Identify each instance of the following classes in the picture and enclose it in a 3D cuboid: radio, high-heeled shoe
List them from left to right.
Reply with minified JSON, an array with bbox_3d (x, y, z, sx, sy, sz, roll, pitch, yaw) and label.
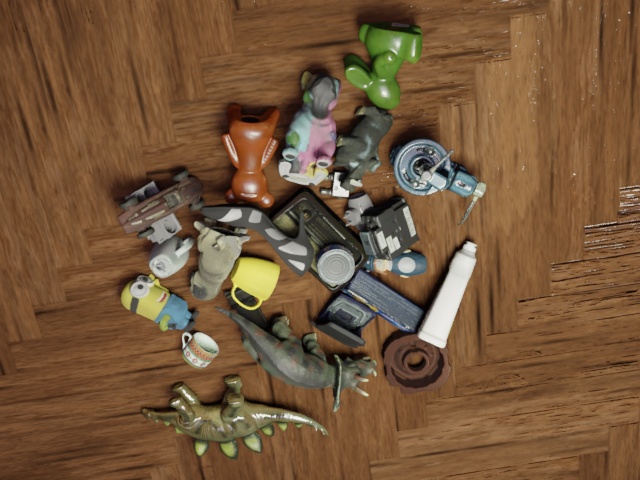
[{"bbox_3d":[-0.131,0.001,1.136,0.249,0.086,0.145,5,97,-14],"label":"high-heeled shoe"},{"bbox_3d":[-0.003,-0.004,1.229,0.131,0.073,0.229,-43,105,10],"label":"radio"}]

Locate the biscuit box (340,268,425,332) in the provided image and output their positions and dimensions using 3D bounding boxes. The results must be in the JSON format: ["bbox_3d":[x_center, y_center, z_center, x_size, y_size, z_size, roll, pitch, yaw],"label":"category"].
[{"bbox_3d":[0.150,0.145,1.283,0.202,0.059,0.063,34,76,-12],"label":"biscuit box"}]

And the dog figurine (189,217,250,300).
[{"bbox_3d":[-0.238,0.061,1.189,0.121,0.172,0.190,18,98,2],"label":"dog figurine"}]

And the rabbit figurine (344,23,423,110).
[{"bbox_3d":[0.129,-0.352,1.112,0.159,0.121,0.170,4,122,-1],"label":"rabbit figurine"}]

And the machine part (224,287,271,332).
[{"bbox_3d":[-0.166,0.168,1.292,0.084,0.039,0.138,-27,105,0],"label":"machine part"}]

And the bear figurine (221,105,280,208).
[{"bbox_3d":[-0.147,-0.176,1.161,0.120,0.132,0.195,2,125,-3],"label":"bear figurine"}]

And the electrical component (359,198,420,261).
[{"bbox_3d":[0.151,-0.021,1.211,0.134,0.058,0.114,-30,108,-32],"label":"electrical component"}]

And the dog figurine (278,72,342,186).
[{"bbox_3d":[-0.016,-0.245,1.145,0.108,0.191,0.219,13,72,-7],"label":"dog figurine"}]

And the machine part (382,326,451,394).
[{"bbox_3d":[0.239,0.299,1.347,0.179,0.056,0.179,-1,106,-2],"label":"machine part"}]

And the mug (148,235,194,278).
[{"bbox_3d":[-0.332,0.038,1.205,0.110,0.107,0.080,-26,108,7],"label":"mug"}]

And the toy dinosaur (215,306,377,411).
[{"bbox_3d":[-0.057,0.277,1.231,0.404,0.192,0.131,25,97,-29],"label":"toy dinosaur"}]

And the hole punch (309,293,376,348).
[{"bbox_3d":[0.059,0.194,1.286,0.142,0.116,0.092,28,68,-13],"label":"hole punch"}]

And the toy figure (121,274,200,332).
[{"bbox_3d":[-0.376,0.156,1.253,0.180,0.082,0.089,35,100,-15],"label":"toy figure"}]

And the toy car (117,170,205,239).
[{"bbox_3d":[-0.332,-0.077,1.144,0.202,0.053,0.089,-36,111,-38],"label":"toy car"}]

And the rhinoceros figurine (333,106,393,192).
[{"bbox_3d":[0.089,-0.199,1.166,0.112,0.073,0.190,27,96,-10],"label":"rhinoceros figurine"}]

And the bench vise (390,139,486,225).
[{"bbox_3d":[0.246,-0.133,1.129,0.224,0.240,0.129,36,106,3],"label":"bench vise"}]

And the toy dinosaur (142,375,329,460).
[{"bbox_3d":[-0.218,0.445,1.344,0.472,0.105,0.198,-2,115,7],"label":"toy dinosaur"}]

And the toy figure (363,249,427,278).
[{"bbox_3d":[0.172,0.053,1.268,0.155,0.057,0.064,2,69,-3],"label":"toy figure"}]

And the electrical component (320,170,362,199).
[{"bbox_3d":[0.048,-0.125,1.222,0.094,0.021,0.063,3,107,-5],"label":"electrical component"}]
